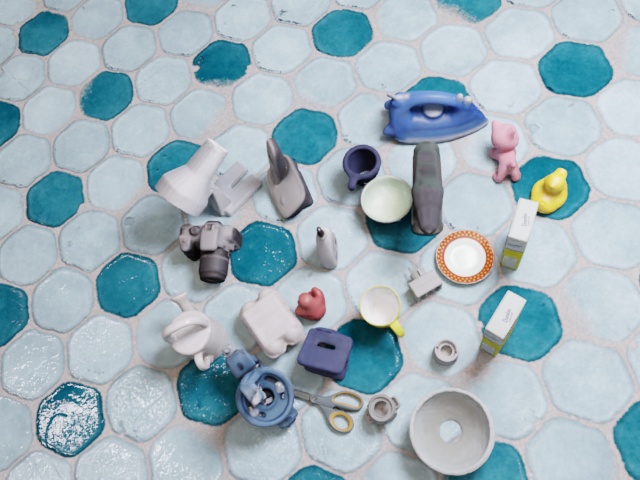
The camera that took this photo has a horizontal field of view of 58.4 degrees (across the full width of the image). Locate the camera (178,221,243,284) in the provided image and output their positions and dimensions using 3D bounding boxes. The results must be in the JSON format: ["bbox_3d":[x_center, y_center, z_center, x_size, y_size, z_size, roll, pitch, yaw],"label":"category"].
[{"bbox_3d":[-0.269,0.030,1.367,0.143,0.101,0.137,-1,70,10],"label":"camera"}]

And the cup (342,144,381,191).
[{"bbox_3d":[0.099,-0.158,1.376,0.091,0.095,0.118,19,74,16],"label":"cup"}]

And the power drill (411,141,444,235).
[{"bbox_3d":[0.238,-0.090,1.266,0.075,0.209,0.229,-2,70,9],"label":"power drill"}]

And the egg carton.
[{"bbox_3d":[-0.108,0.187,1.299,0.107,0.069,0.150,-38,68,-5],"label":"egg carton"}]

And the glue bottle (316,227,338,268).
[{"bbox_3d":[0.012,0.005,1.289,0.037,0.173,0.078,-2,70,10],"label":"glue bottle"}]

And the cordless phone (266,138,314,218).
[{"bbox_3d":[-0.087,-0.148,1.356,0.094,0.185,0.147,-28,68,-1],"label":"cordless phone"}]

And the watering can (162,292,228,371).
[{"bbox_3d":[-0.285,0.200,1.257,0.101,0.194,0.172,-43,69,-7],"label":"watering can"}]

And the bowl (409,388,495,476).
[{"bbox_3d":[0.264,0.387,1.158,0.167,0.075,0.167,-3,70,9],"label":"bowl"}]

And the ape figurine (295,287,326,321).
[{"bbox_3d":[-0.025,0.142,1.289,0.078,0.092,0.076,-31,68,-2],"label":"ape figurine"}]

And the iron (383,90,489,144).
[{"bbox_3d":[0.279,-0.316,1.378,0.258,0.141,0.118,0,70,10],"label":"iron"}]

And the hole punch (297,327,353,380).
[{"bbox_3d":[0.011,0.242,1.246,0.108,0.091,0.101,11,72,14],"label":"hole punch"}]

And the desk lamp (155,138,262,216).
[{"bbox_3d":[-0.266,-0.139,1.368,0.117,0.214,0.203,40,81,21],"label":"desk lamp"}]

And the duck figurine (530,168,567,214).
[{"bbox_3d":[0.522,-0.116,1.292,0.077,0.086,0.105,32,78,19],"label":"duck figurine"}]

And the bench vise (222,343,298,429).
[{"bbox_3d":[-0.148,0.304,1.182,0.207,0.220,0.121,27,77,18],"label":"bench vise"}]

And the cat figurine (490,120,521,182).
[{"bbox_3d":[0.432,-0.212,1.326,0.067,0.118,0.128,-8,69,7],"label":"cat figurine"}]
